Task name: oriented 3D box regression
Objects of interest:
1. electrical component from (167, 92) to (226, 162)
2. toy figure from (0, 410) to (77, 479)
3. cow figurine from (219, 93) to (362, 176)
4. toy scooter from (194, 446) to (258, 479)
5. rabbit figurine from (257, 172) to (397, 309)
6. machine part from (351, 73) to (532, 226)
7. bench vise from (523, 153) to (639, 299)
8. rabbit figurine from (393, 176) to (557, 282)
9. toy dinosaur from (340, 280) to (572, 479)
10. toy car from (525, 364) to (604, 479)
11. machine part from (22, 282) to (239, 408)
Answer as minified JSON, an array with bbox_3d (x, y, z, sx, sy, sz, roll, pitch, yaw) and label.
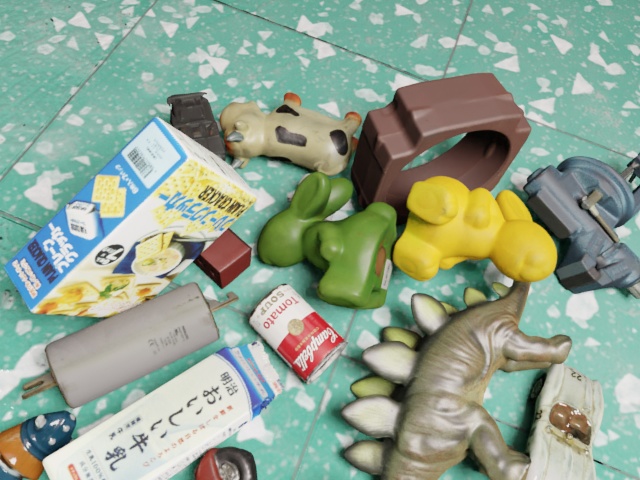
[{"bbox_3d":[-0.157,-0.106,0.701,0.058,0.114,0.134,-13,62,-13],"label":"electrical component"},{"bbox_3d":[-0.311,0.225,0.525,0.058,0.064,0.154,34,63,21],"label":"toy figure"},{"bbox_3d":[-0.050,-0.142,0.755,0.195,0.085,0.127,20,52,7],"label":"cow figurine"},{"bbox_3d":[-0.119,0.298,0.507,0.135,0.075,0.184,-10,66,-4],"label":"toy scooter"},{"bbox_3d":[-0.001,-0.002,0.654,0.170,0.121,0.159,11,94,23],"label":"rabbit figurine"},{"bbox_3d":[0.149,-0.113,0.700,0.201,0.200,0.087,-15,63,-16],"label":"machine part"},{"bbox_3d":[0.410,-0.042,0.747,0.240,0.128,0.224,-38,71,-17],"label":"bench vise"},{"bbox_3d":[0.194,-0.001,0.638,0.173,0.121,0.162,23,22,30],"label":"rabbit figurine"},{"bbox_3d":[0.131,0.188,0.595,0.199,0.105,0.471,27,63,15],"label":"toy dinosaur"},{"bbox_3d":[0.269,0.221,0.598,0.074,0.056,0.202,30,45,8],"label":"toy car"},{"bbox_3d":[-0.203,0.113,0.595,0.243,0.079,0.079,-23,67,-19],"label":"machine part"}]
